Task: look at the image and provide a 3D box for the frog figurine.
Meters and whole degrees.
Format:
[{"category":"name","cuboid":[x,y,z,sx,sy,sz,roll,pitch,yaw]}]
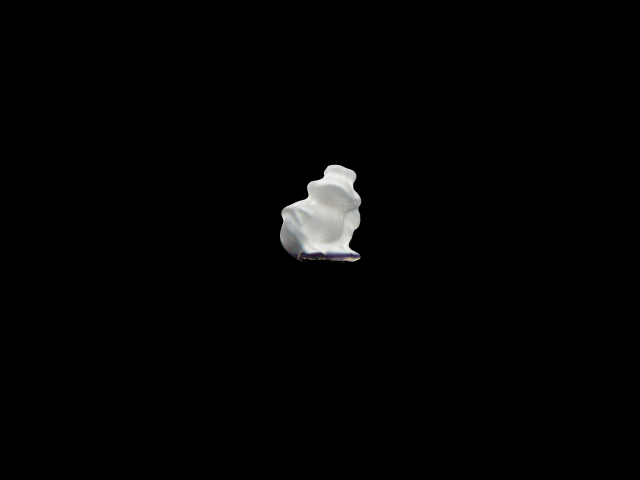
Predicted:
[{"category":"frog figurine","cuboid":[0.003,-0.043,0.850,0.137,0.161,0.122,2,-9,-15]}]
